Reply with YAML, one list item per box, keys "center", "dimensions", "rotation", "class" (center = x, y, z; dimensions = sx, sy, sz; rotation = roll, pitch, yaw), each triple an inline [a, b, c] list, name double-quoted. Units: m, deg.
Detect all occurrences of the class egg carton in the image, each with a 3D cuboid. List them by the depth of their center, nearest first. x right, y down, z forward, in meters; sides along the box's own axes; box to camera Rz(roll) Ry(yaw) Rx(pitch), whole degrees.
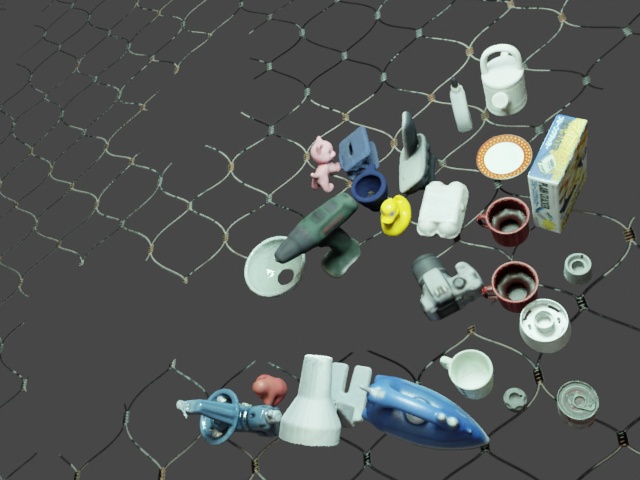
- center: [0.293, -0.071, 1.361]
  dimensions: [0.107, 0.070, 0.150]
  rotation: [4, 65, 26]
  class: "egg carton"

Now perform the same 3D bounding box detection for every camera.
- center: [0.270, 0.085, 1.266]
  dimensions: [0.143, 0.101, 0.136]
  rotation: [-30, 55, 6]
  class: "camera"

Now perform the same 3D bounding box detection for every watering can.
- center: [0.447, -0.394, 1.394]
  dimensions: [0.100, 0.195, 0.172]
  rotation: [-20, 57, 13]
  class: "watering can"

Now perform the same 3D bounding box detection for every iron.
- center: [0.200, 0.341, 1.131]
  dimensions: [0.257, 0.142, 0.119]
  rotation: [12, 69, 29]
  class: "iron"

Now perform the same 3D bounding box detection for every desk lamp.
- center: [0.011, 0.330, 1.176]
  dimensions: [0.117, 0.214, 0.203]
  rotation: [2, 64, 25]
  class: "desk lamp"

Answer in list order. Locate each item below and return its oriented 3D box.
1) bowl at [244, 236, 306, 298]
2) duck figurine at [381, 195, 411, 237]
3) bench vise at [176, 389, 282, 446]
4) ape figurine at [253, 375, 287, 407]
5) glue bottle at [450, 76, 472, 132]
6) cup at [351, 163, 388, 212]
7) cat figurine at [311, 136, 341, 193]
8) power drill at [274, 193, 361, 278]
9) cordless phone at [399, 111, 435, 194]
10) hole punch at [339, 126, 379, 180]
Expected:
- center: [-0.103, 0.079, 1.450]
  dimensions: [0.167, 0.075, 0.167]
  rotation: [-10, 59, 19]
  class: "bowl"
- center: [0.178, -0.071, 1.401]
  dimensions: [0.077, 0.086, 0.105]
  rotation: [11, 68, 29]
  class: "duck figurine"
- center: [-0.195, 0.368, 1.242]
  dimensions: [0.207, 0.220, 0.121]
  rotation: [-23, 56, 11]
  class: "bench vise"
- center: [-0.122, 0.340, 1.304]
  dimensions: [0.076, 0.092, 0.078]
  rotation: [-14, 58, 17]
  class: "ape figurine"
- center: [0.346, -0.347, 1.426]
  dimensions: [0.037, 0.174, 0.078]
  rotation: [-11, 59, 19]
  class: "glue bottle"
- center: [0.135, -0.125, 1.445]
  dimensions: [0.091, 0.095, 0.118]
  rotation: [-3, 62, 23]
  class: "cup"
- center: [0.004, -0.210, 1.535]
  dimensions: [0.067, 0.118, 0.128]
  rotation: [9, 67, 28]
  class: "cat figurine"
- center: [0.012, 0.005, 1.358]
  dimensions: [0.230, 0.209, 0.075]
  rotation: [-48, 55, -7]
  class: "power drill"
- center: [0.220, -0.212, 1.400]
  dimensions: [0.094, 0.186, 0.147]
  rotation: [-9, 60, 20]
  class: "cordless phone"
- center: [0.096, -0.232, 1.523]
  dimensions: [0.101, 0.091, 0.108]
  rotation: [-18, 57, 14]
  class: "hole punch"
